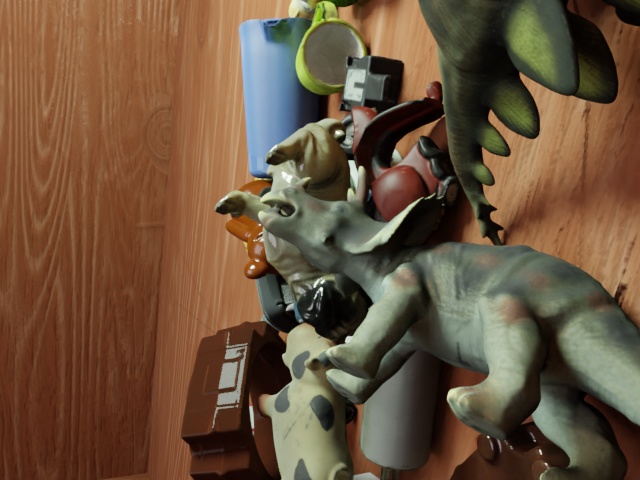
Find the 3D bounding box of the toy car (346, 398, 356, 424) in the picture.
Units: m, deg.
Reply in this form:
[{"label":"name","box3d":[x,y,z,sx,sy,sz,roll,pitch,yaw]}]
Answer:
[{"label":"toy car","box3d":[0.021,0.159,0.746,0.089,0.053,0.202,-136,50,-63]}]

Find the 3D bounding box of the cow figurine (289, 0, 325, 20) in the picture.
[{"label":"cow figurine","box3d":[0.000,-0.410,0.810,0.098,0.068,0.167,38,124,55]}]

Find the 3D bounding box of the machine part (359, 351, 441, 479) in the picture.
[{"label":"machine part","box3d":[0.087,0.145,0.565,0.079,0.079,0.243,-159,72,-65]}]

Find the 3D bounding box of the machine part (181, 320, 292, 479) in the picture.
[{"label":"machine part","box3d":[-0.088,0.224,0.692,0.201,0.087,0.201,-88,-24,-43]}]

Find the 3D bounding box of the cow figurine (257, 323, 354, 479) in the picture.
[{"label":"cow figurine","box3d":[-0.005,0.188,0.595,0.127,0.085,0.195,-23,65,40]}]

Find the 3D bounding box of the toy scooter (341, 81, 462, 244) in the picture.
[{"label":"toy scooter","box3d":[0.093,-0.087,0.565,0.135,0.075,0.184,-37,63,31]}]

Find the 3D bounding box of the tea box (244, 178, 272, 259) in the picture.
[{"label":"tea box","box3d":[-0.087,-0.042,0.980,0.098,0.068,0.169,-116,34,-45]}]

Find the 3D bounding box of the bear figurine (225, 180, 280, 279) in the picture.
[{"label":"bear figurine","box3d":[-0.067,-0.005,0.817,0.131,0.120,0.196,52,-176,-45]}]

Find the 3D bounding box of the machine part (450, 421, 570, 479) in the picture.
[{"label":"machine part","box3d":[0.167,0.231,0.404,0.179,0.056,0.179,180,90,-67]}]

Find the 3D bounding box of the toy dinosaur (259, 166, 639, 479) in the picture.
[{"label":"toy dinosaur","box3d":[0.126,0.056,0.400,0.405,0.131,0.192,18,63,35]}]

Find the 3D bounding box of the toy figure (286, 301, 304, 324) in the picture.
[{"label":"toy figure","box3d":[0.006,0.046,0.727,0.064,0.058,0.154,-23,43,56]}]

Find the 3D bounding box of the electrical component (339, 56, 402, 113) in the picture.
[{"label":"electrical component","box3d":[0.069,-0.187,0.657,0.119,0.048,0.074,-149,62,-63]}]

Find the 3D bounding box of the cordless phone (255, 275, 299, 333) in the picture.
[{"label":"cordless phone","box3d":[-0.085,0.112,0.957,0.184,0.089,0.147,114,148,-50]}]

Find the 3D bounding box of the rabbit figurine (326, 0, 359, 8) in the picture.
[{"label":"rabbit figurine","box3d":[0.042,-0.385,0.692,0.159,0.121,0.170,-126,25,-45]}]

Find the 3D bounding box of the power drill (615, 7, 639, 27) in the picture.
[{"label":"power drill","box3d":[0.193,-0.252,0.357,0.207,0.086,0.231,12,102,58]}]

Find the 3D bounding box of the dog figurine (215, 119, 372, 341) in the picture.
[{"label":"dog figurine","box3d":[0.011,-0.011,0.565,0.172,0.190,0.121,-45,-1,12]}]

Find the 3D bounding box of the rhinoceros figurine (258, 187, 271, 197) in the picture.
[{"label":"rhinoceros figurine","box3d":[-0.001,-0.002,0.659,0.190,0.073,0.112,34,164,25]}]

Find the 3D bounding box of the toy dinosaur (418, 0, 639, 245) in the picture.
[{"label":"toy dinosaur","box3d":[0.109,-0.169,0.327,0.199,0.105,0.470,53,166,32]}]
